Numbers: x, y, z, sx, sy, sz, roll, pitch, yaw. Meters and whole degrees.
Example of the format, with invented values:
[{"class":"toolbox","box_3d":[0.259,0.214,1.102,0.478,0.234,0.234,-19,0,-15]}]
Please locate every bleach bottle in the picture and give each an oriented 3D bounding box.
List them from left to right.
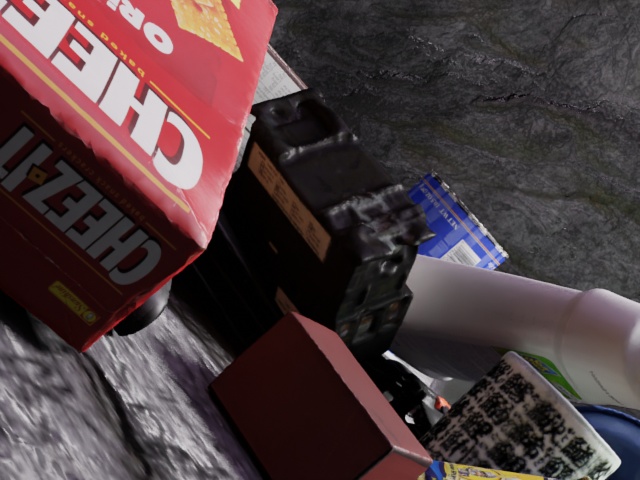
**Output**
[{"class":"bleach bottle","box_3d":[0.131,0.060,0.631,0.102,0.068,0.251,35,-14,-29]}]

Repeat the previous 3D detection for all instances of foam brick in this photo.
[{"class":"foam brick","box_3d":[0.000,0.078,0.453,0.078,0.051,0.053,52,8,30]}]

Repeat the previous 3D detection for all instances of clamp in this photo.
[{"class":"clamp","box_3d":[-0.067,-0.018,0.517,0.164,0.036,0.210,45,20,-54]},{"class":"clamp","box_3d":[0.050,0.103,0.723,0.120,0.039,0.171,55,5,15]}]

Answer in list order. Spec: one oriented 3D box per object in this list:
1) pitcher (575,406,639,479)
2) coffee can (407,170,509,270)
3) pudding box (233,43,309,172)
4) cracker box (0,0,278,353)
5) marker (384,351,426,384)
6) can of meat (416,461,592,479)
[{"class":"pitcher","box_3d":[0.193,0.210,0.685,0.145,0.149,0.242,6,-20,28]},{"class":"coffee can","box_3d":[0.080,0.022,0.942,0.103,0.140,0.103,48,7,-7]},{"class":"pudding box","box_3d":[-0.068,-0.078,0.658,0.090,0.113,0.039,47,3,-16]},{"class":"cracker box","box_3d":[-0.101,-0.087,0.394,0.164,0.072,0.213,43,25,-20]},{"class":"marker","box_3d":[0.050,0.096,0.845,0.121,0.020,0.020,42,9,-47]},{"class":"can of meat","box_3d":[0.079,0.135,0.463,0.084,0.057,0.102,8,6,2]}]
